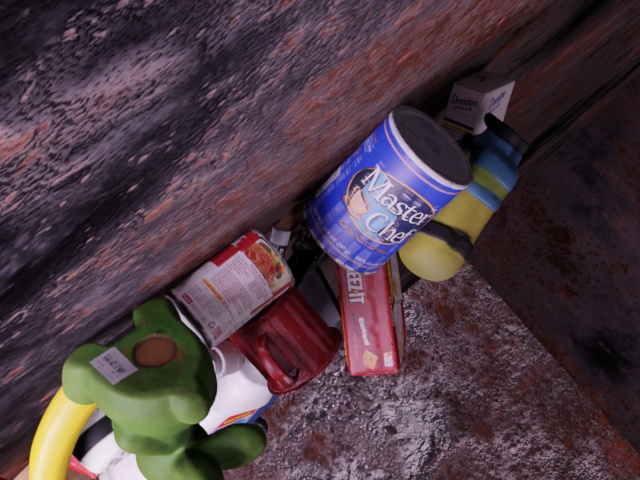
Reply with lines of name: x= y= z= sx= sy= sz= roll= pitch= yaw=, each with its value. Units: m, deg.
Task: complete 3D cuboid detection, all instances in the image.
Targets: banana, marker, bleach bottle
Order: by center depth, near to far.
banana: x=-0.221 y=0.166 z=0.986 sx=0.198 sy=0.069 sz=0.037 roll=-52 pitch=-153 yaw=5
marker: x=-0.052 y=0.046 z=1.089 sx=0.020 sy=0.020 sz=0.121 roll=-20 pitch=125 yaw=-68
bleach bottle: x=-0.133 y=0.204 z=1.197 sx=0.251 sy=0.068 sz=0.102 roll=-45 pitch=153 yaw=19

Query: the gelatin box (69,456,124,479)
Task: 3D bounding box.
gelatin box: x=-0.242 y=0.216 z=1.157 sx=0.089 sy=0.073 sz=0.030 roll=-30 pitch=126 yaw=-48

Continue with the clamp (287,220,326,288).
clamp: x=-0.008 y=0.001 z=1.155 sx=0.120 sy=0.039 sz=0.171 roll=-56 pitch=180 yaw=32

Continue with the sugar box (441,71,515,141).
sugar box: x=0.159 y=-0.096 z=1.188 sx=0.093 sy=0.048 sz=0.176 roll=-28 pitch=135 yaw=-56

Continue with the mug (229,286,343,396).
mug: x=-0.040 y=0.097 z=1.037 sx=0.093 sy=0.081 sz=0.117 roll=-32 pitch=-159 yaw=20

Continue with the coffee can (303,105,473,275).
coffee can: x=0.065 y=-0.048 z=1.047 sx=0.140 sy=0.103 sz=0.102 roll=-45 pitch=171 yaw=29

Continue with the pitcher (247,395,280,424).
pitcher: x=-0.115 y=0.173 z=1.374 sx=0.149 sy=0.145 sz=0.242 roll=-31 pitch=-175 yaw=45

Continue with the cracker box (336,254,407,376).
cracker box: x=0.071 y=0.081 z=1.454 sx=0.072 sy=0.164 sz=0.213 roll=-7 pitch=-175 yaw=8

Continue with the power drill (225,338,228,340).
power drill: x=-0.148 y=0.119 z=1.124 sx=0.188 sy=0.057 sz=0.184 roll=-44 pitch=169 yaw=25

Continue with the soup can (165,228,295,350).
soup can: x=-0.083 y=0.046 z=0.988 sx=0.102 sy=0.068 sz=0.068 roll=-38 pitch=171 yaw=-15

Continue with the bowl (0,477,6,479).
bowl: x=-0.349 y=0.270 z=1.005 sx=0.162 sy=0.055 sz=0.162 roll=-40 pitch=172 yaw=-7

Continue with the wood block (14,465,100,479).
wood block: x=-0.330 y=0.337 z=1.237 sx=0.206 sy=0.090 sz=0.090 roll=-45 pitch=143 yaw=23

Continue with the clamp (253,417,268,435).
clamp: x=-0.156 y=0.249 z=1.482 sx=0.164 sy=0.036 sz=0.210 roll=-23 pitch=-157 yaw=1
